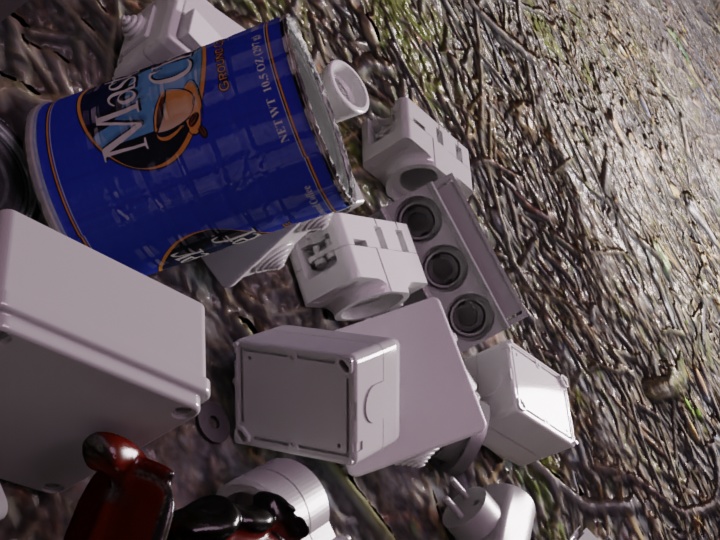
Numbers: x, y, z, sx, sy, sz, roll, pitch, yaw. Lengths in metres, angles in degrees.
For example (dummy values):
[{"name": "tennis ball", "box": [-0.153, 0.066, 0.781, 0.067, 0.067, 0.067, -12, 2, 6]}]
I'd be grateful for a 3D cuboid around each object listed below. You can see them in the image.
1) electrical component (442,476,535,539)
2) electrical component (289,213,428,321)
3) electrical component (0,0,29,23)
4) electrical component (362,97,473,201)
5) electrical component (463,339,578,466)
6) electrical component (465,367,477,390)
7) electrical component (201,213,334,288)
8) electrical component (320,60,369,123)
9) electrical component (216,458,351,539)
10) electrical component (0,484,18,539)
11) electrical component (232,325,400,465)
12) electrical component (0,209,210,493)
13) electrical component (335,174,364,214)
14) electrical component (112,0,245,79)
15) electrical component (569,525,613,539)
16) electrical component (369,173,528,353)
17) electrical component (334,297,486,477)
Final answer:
[{"name": "electrical component", "box": [0.083, 0.175, 0.732, 0.079, 0.043, 0.077, 50, 33, -16]}, {"name": "electrical component", "box": [0.000, 0.000, 0.745, 0.089, 0.050, 0.055, 6, 60, -54]}, {"name": "electrical component", "box": [-0.181, -0.183, 0.568, 0.057, 0.113, 0.078, 47, 34, -27]}, {"name": "electrical component", "box": [0.047, -0.088, 0.886, 0.089, 0.050, 0.055, 35, 39, -37]}, {"name": "electrical component", "box": [0.120, 0.107, 0.824, 0.096, 0.061, 0.061, 34, 40, -38]}, {"name": "electrical component", "box": [0.040, 0.075, 0.738, 0.057, 0.058, 0.078, 57, 32, -12]}, {"name": "electrical component", "box": [-0.066, -0.052, 0.643, 0.099, 0.100, 0.048, 53, 27, 8]}, {"name": "electrical component", "box": [-0.028, -0.123, 0.800, 0.045, 0.055, 0.045, 36, 39, -36]}, {"name": "electrical component", "box": [-0.020, 0.166, 0.580, 0.074, 0.052, 0.138, -17, 80, -59]}, {"name": "electrical component", "box": [-0.164, 0.108, 0.365, 0.060, 0.105, 0.186, -14, 77, -58]}, {"name": "electrical component", "box": [-0.028, 0.067, 0.615, 0.061, 0.096, 0.061, -15, 107, -58]}, {"name": "electrical component", "box": [-0.138, 0.039, 0.456, 0.109, 0.109, 0.056, 31, 39, -40]}, {"name": "electrical component", "box": [-0.045, -0.068, 0.737, 0.066, 0.047, 0.076, -14, 78, -58]}, {"name": "electrical component", "box": [-0.108, -0.135, 0.686, 0.096, 0.061, 0.061, 38, 38, -33]}, {"name": "electrical component", "box": [0.149, 0.234, 0.760, 0.063, 0.078, 0.121, 45, 27, 16]}, {"name": "electrical component", "box": [0.063, -0.001, 0.819, 0.121, 0.079, 0.063, 62, 2, 2]}, {"name": "electrical component", "box": [0.021, 0.075, 0.674, 0.048, 0.100, 0.099, 90, -20, -75]}]
